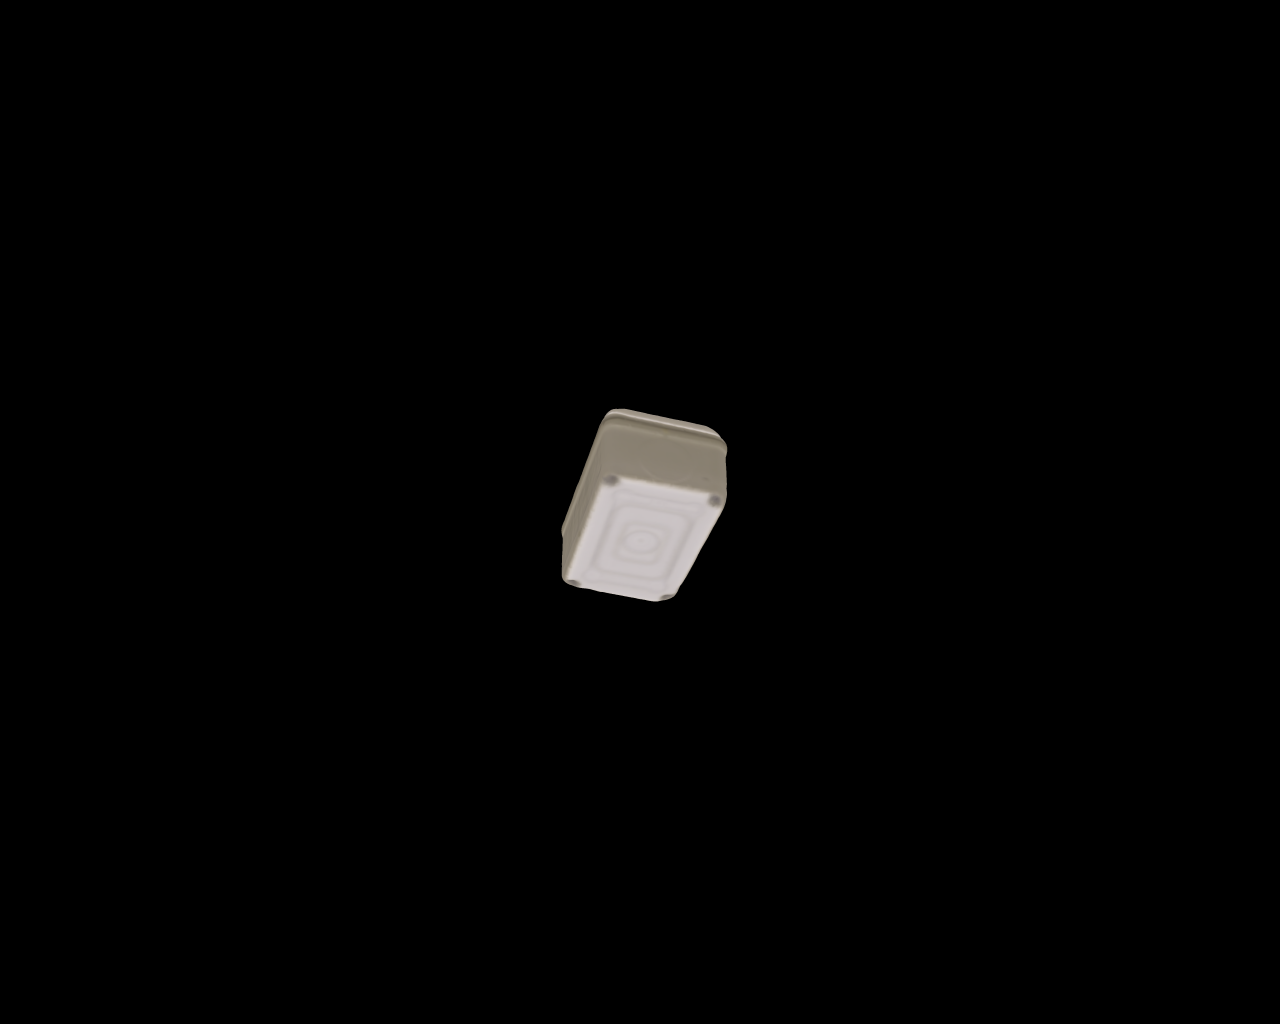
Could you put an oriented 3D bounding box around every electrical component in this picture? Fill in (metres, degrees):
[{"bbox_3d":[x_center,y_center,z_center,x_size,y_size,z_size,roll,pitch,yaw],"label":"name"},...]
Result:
[{"bbox_3d":[0.001,-0.003,0.650,0.078,0.057,0.113,11,-43,-12],"label":"electrical component"}]
